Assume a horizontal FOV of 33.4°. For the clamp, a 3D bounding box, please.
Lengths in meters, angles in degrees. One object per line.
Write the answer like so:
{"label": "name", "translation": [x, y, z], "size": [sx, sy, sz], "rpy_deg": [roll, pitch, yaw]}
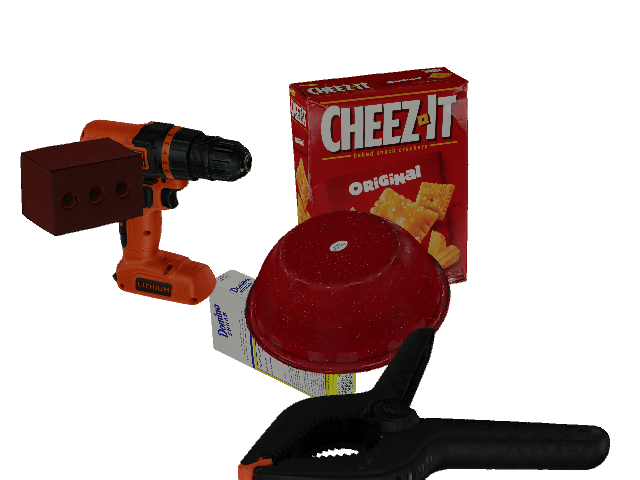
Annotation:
{"label": "clamp", "translation": [0.039, 0.108, 0.626], "size": [0.209, 0.036, 0.165], "rpy_deg": [-10, 24, -27]}

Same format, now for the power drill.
{"label": "power drill", "translation": [-0.151, -0.029, 1.085], "size": [0.185, 0.188, 0.057], "rpy_deg": [11, 30, 22]}

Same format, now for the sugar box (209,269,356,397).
{"label": "sugar box", "translation": [-0.042, 0.102, 1.145], "size": [0.176, 0.093, 0.048], "rpy_deg": [24, 38, 36]}

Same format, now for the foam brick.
{"label": "foam brick", "translation": [-0.182, -0.042, 0.814], "size": [0.078, 0.053, 0.051], "rpy_deg": [-16, 31, -36]}

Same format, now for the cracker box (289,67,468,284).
{"label": "cracker box", "translation": [0.060, -0.052, 1.048], "size": [0.164, 0.214, 0.072], "rpy_deg": [-9, 22, -14]}

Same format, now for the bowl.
{"label": "bowl", "translation": [0.018, 0.026, 0.816], "size": [0.162, 0.055, 0.162], "rpy_deg": [-6, 39, 5]}
